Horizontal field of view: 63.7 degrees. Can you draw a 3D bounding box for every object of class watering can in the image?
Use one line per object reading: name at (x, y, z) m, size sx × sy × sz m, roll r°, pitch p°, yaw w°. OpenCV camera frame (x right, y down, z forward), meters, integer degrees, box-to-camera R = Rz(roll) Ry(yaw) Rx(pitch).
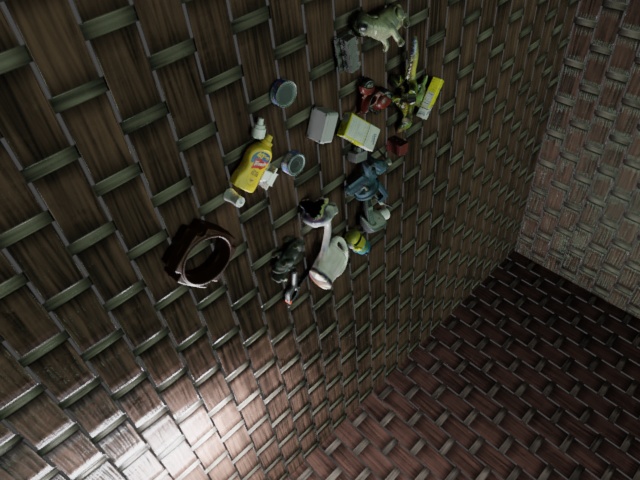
watering can at (0.031, 0.070, 2.141) m, size 0.228 × 0.104 × 0.341 m, roll -59°, pitch 148°, yaw -20°

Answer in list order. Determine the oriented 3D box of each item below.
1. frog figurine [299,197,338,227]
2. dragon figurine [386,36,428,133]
frog figurine at (0.006, -0.099, 1.977) m, size 0.137 × 0.124 × 0.158 m, roll -25°, pitch 159°, yaw 13°
dragon figurine at (0.367, -0.609, 2.052) m, size 0.246 × 0.123 × 0.402 m, roll -38°, pitch 148°, yaw -54°
